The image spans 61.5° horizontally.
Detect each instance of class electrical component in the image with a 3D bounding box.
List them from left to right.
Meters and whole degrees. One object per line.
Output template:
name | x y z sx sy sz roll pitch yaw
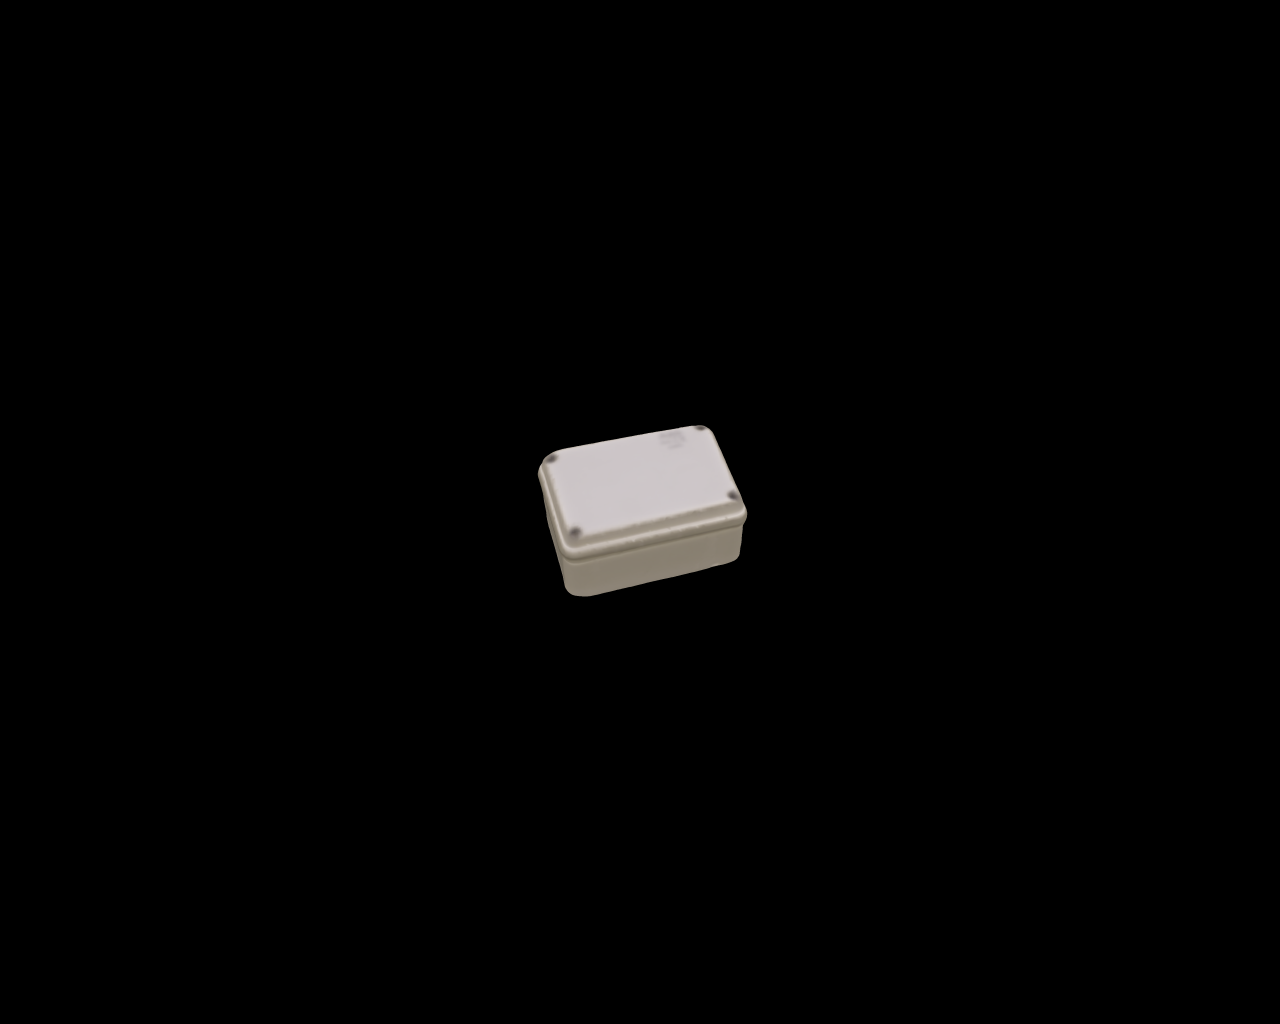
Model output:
electrical component | 0.001 -0.003 0.650 0.113 0.078 0.057 -12 -39 -10
